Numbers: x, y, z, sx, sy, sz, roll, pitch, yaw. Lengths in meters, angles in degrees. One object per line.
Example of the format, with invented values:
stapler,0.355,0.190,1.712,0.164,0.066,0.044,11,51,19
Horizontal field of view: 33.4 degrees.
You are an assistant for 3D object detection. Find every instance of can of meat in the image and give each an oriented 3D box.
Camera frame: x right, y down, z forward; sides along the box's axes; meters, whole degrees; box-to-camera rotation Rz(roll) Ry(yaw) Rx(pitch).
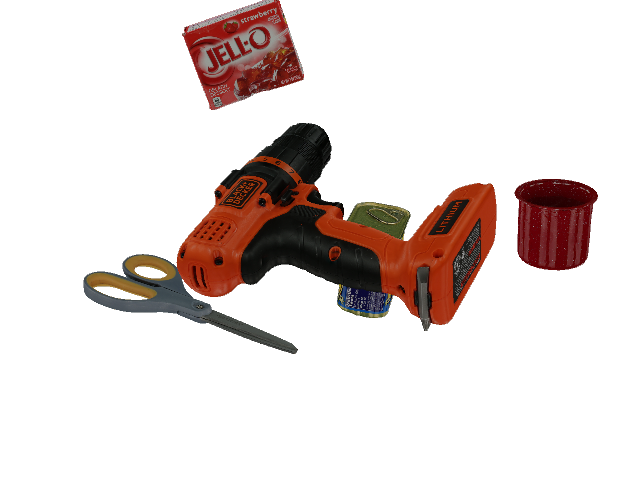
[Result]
can of meat,0.051,0.019,1.060,0.057,0.084,0.102,10,22,9

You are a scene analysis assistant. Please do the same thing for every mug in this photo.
mug,0.279,-0.021,1.243,0.093,0.081,0.117,20,33,40

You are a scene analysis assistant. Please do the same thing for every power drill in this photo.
power drill,0.020,-0.016,0.727,0.188,0.057,0.184,10,41,24

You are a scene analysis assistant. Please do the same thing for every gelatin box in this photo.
gelatin box,-0.067,-0.163,0.933,0.089,0.073,0.030,-18,23,5

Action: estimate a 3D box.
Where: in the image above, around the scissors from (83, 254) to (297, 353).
scissors,-0.108,0.052,0.942,0.202,0.016,0.096,12,28,7
